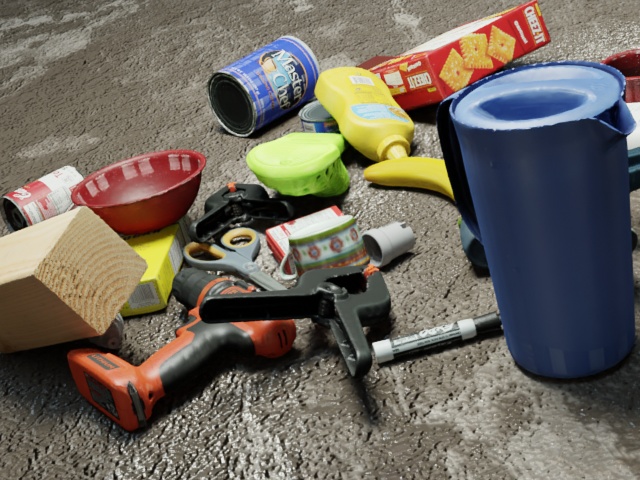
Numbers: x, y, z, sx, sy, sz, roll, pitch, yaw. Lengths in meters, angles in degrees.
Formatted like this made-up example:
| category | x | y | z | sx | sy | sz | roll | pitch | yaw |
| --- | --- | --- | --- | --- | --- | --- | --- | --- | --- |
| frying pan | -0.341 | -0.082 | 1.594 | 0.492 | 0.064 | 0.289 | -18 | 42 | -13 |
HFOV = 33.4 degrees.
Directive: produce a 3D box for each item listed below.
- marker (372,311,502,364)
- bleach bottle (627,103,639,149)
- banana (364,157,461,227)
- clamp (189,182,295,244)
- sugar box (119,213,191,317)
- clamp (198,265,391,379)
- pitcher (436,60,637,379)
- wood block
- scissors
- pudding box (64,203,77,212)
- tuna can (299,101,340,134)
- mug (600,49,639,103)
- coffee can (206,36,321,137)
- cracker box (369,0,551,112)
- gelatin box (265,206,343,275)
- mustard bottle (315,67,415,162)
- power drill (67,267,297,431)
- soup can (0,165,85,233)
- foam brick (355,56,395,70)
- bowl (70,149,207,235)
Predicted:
| category | x | y | z | sx | sy | sz | roll | pitch | yaw |
| --- | --- | --- | --- | --- | --- | --- | --- | --- | --- |
| marker | 0.107 | 0.087 | 0.959 | 0.121 | 0.020 | 0.020 | -15 | 27 | -1 |
| bleach bottle | 0.287 | -0.120 | 1.224 | 0.251 | 0.068 | 0.102 | 7 | 33 | 39 |
| banana | 0.128 | -0.067 | 1.226 | 0.069 | 0.037 | 0.198 | -25 | 28 | -23 |
| clamp | -0.105 | -0.034 | 1.252 | 0.120 | 0.039 | 0.172 | -11 | 13 | -14 |
| sugar box | -0.205 | 0.024 | 1.203 | 0.093 | 0.048 | 0.176 | -10 | 28 | 8 |
| clamp | -0.003 | 0.059 | 0.981 | 0.165 | 0.036 | 0.209 | 16 | 20 | 16 |
| pitcher | 0.183 | -0.016 | 0.870 | 0.145 | 0.243 | 0.149 | -10 | 27 | 8 |
| wood block | -0.275 | 0.044 | 1.058 | 0.207 | 0.090 | 0.090 | -14 | 38 | 48 |
| scissors | -0.068 | 0.024 | 1.169 | 0.202 | 0.016 | 0.096 | 15 | 36 | 40 |
| pudding box | -0.284 | -0.014 | 1.318 | 0.090 | 0.039 | 0.113 | -10 | 25 | 18 |
| tuna can | 0.016 | -0.169 | 1.480 | 0.086 | 0.034 | 0.086 | -11 | 27 | 6 |
| mug | 0.386 | -0.176 | 1.261 | 0.117 | 0.081 | 0.093 | -32 | 32 | -31 |
| coffee can | -0.081 | -0.226 | 1.560 | 0.103 | 0.103 | 0.140 | 14 | 38 | 43 |
| cracker box | 0.186 | -0.248 | 1.472 | 0.213 | 0.072 | 0.164 | -29 | 13 | -28 |
| gelatin box | -0.008 | 0.001 | 1.168 | 0.089 | 0.030 | 0.073 | -20 | 29 | -11 |
| mustard bottle | 0.068 | -0.152 | 1.364 | 0.096 | 0.058 | 0.192 | 3 | 36 | -27 |
| power drill | -0.142 | 0.095 | 1.022 | 0.187 | 0.057 | 0.185 | -30 | 31 | -29 |
| soup can | -0.355 | -0.047 | 1.388 | 0.102 | 0.068 | 0.069 | -33 | 32 | -34 |
| foam brick | 0.080 | -0.229 | 1.547 | 0.078 | 0.051 | 0.053 | -33 | 31 | -33 |
| bowl | -0.203 | -0.050 | 1.238 | 0.162 | 0.055 | 0.162 | -12 | 24 | 5 |
